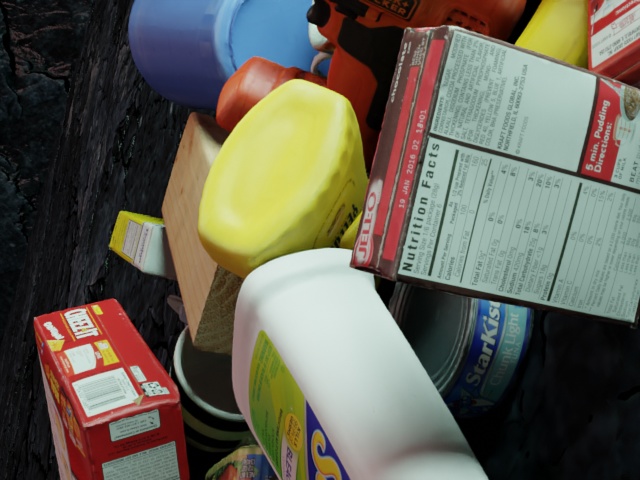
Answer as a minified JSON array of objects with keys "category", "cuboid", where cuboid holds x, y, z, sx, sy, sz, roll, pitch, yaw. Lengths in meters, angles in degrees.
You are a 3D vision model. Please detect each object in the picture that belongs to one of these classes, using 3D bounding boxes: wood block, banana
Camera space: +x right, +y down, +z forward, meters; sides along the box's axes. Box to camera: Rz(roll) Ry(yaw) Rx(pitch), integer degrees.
[{"category":"wood block","cuboid":[-0.049,-0.006,0.749,0.206,0.090,0.090,-118,45,-61]},{"category":"banana","cuboid":[0.078,-0.056,0.474,0.198,0.037,0.069,-53,17,13]}]

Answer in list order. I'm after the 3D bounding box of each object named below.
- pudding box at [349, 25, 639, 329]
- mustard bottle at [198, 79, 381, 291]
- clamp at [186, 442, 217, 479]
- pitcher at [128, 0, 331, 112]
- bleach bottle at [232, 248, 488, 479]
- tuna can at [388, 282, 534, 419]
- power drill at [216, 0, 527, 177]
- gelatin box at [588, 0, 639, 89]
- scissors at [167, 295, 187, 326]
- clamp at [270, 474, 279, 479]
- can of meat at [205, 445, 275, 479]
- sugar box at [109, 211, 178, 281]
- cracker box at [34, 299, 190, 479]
[{"category":"pudding box","cuboid":[0.074,-0.021,0.392,0.039,0.113,0.090,20,97,67]},{"category":"mustard bottle","cuboid":[-0.003,0.001,0.574,0.096,0.058,0.191,-61,-21,-15]},{"category":"clamp","cuboid":[-0.105,0.191,0.858,0.120,0.039,0.171,167,108,-73]},{"category":"pitcher","cuboid":[-0.065,-0.168,0.826,0.145,0.149,0.243,-66,24,2]},{"category":"bleach bottle","cuboid":[0.039,0.116,0.424,0.251,0.068,0.103,-125,33,-45]},{"category":"tuna can","cuboid":[0.064,0.040,0.500,0.086,0.033,0.086,-167,90,-70]},{"category":"power drill","cuboid":[-0.003,-0.117,0.587,0.057,0.184,0.188,-65,3,-30]},{"category":"gelatin box","cuboid":[0.135,-0.110,0.404,0.073,0.030,0.089,147,131,-61]},{"category":"scissors","cuboid":[-0.125,0.087,1.008,0.202,0.016,0.096,156,124,-66]},{"category":"clamp","cuboid":[-0.014,0.189,0.557,0.210,0.036,0.164,-37,69,32]},{"category":"can of meat","cuboid":[-0.042,0.182,0.669,0.102,0.057,0.084,136,144,-57]},{"category":"sugar box","cuboid":[-0.124,0.008,0.941,0.176,0.093,0.048,-171,94,-69]},{"category":"cracker box","cuboid":[-0.140,0.172,0.758,0.164,0.072,0.214,-141,42,-57]}]
